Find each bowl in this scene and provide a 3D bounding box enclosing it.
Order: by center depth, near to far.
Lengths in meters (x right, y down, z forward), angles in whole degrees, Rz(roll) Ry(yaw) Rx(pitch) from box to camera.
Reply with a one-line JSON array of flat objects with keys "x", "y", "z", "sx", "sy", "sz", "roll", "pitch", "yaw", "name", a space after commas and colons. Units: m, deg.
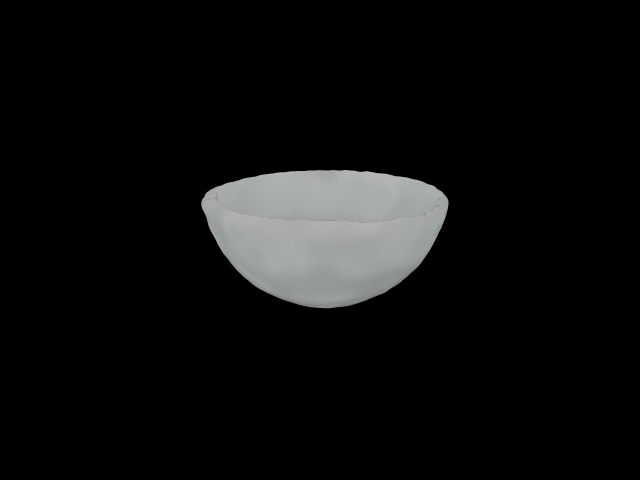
[{"x": 0.004, "y": 0.001, "z": 0.400, "sx": 0.167, "sy": 0.075, "sz": 0.167, "roll": 0, "pitch": 18, "yaw": 0, "name": "bowl"}]
